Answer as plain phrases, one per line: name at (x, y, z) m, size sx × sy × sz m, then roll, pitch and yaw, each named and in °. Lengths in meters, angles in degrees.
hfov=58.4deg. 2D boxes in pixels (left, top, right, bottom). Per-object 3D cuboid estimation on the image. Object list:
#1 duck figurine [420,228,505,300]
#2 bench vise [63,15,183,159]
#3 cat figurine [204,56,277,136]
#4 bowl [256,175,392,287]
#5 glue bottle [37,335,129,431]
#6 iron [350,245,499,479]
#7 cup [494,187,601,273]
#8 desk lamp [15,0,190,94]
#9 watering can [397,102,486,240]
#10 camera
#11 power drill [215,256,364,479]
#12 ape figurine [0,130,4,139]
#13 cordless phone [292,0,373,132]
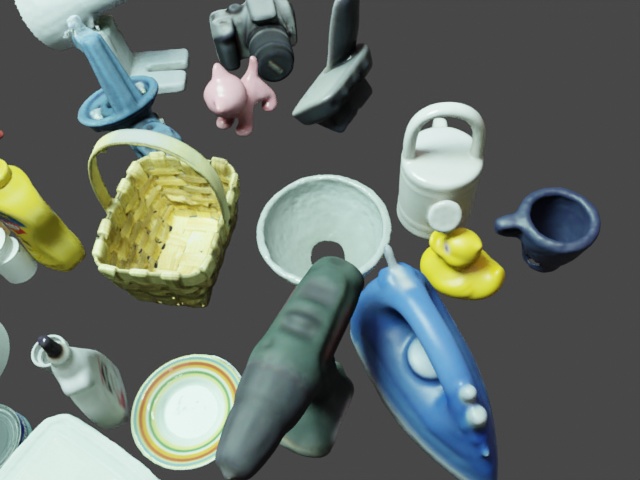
duck figurine at (0.175, 0.022, 0.695) m, size 0.104 × 0.086 × 0.077 m, roll 23°, pitch 62°, yaw 18°
bench vise at (-0.257, -0.195, 0.791) m, size 0.207 × 0.220 × 0.122 m, roll 23°, pitch 62°, yaw 18°
cat figurine at (-0.126, -0.222, 0.859) m, size 0.067 × 0.118 × 0.128 m, roll 24°, pitch 62°, yaw 19°
bowl at (0.007, 0.003, 0.728) m, size 0.167 × 0.075 × 0.167 m, roll -2°, pitch 57°, yaw 3°
glue bottle at (-0.250, 0.140, 0.600) m, size 0.037 × 0.173 × 0.078 m, roll -24°, pitch 58°, yaw -11°
iron at (0.120, 0.128, 0.597) m, size 0.119 × 0.141 × 0.257 m, roll -23°, pitch 58°, yaw -10°
cup at (0.267, -0.001, 0.697) m, size 0.117 × 0.095 × 0.091 m, roll -3°, pitch 57°, yaw 3°
desk lamp at (-0.331, -0.334, 0.892) m, size 0.203 × 0.214 × 0.118 m, roll -6°, pitch 57°, yaw 1°
watering can at (0.151, -0.086, 0.702) m, size 0.101 × 0.194 × 0.172 m, roll -17°, pitch 57°, yaw -6°
camera at (-0.102, -0.330, 0.938) m, size 0.143 × 0.101 × 0.136 m, roll -14°, pitch 57°, yaw -4°
power drill at (-0.018, 0.140, 0.560) m, size 0.075 × 0.209 × 0.230 m, roll 16°, pitch 60°, yaw 15°
ape figurine at (-0.551, -0.181, 0.883) m, size 0.077 × 0.092 × 0.076 m, roll 37°, pitch 67°, yaw 25°
cordless phone at (0.017, -0.265, 0.835) m, size 0.094 × 0.185 × 0.148 m, roll 20°, pitch 61°, yaw 17°
